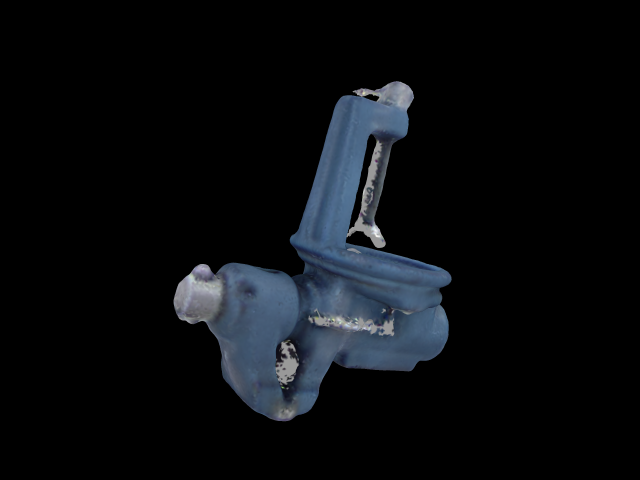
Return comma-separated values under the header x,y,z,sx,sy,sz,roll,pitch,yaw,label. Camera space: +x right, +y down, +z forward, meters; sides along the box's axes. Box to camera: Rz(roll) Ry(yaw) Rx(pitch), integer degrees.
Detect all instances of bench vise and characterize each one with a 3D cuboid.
x,y,z,sx,sy,sz,roll,pitch,yaw,label
0.013,0.003,0.392,0.121,0.220,0.208,11,16,40,bench vise
